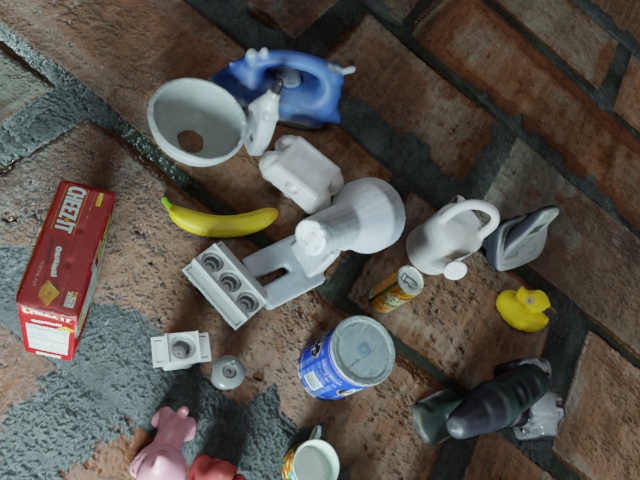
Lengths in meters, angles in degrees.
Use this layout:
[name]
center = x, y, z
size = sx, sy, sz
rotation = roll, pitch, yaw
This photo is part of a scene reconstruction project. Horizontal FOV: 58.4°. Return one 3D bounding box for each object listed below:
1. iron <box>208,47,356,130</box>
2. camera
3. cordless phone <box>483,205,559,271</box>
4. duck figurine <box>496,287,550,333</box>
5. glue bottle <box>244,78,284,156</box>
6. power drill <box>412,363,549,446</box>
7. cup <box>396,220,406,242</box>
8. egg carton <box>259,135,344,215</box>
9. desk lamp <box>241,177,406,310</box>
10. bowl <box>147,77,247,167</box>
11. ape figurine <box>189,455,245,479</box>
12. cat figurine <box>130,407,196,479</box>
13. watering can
[iron]
center = -0.066, -0.301, 1.058
size = 0.259, 0.141, 0.118
rotation = 8, 63, -21
[camera]
center = 0.345, 0.273, 1.000
size = 0.137, 0.100, 0.143
rotation = 11, 62, -20
[cordless phone]
center = 0.419, -0.018, 1.122
size = 0.148, 0.184, 0.094
rotation = -17, 74, -30
[duck figurine]
center = 0.406, 0.129, 1.106
size = 0.104, 0.086, 0.078
rotation = 37, 57, -4
[glue bottle]
center = -0.095, -0.220, 0.987
size = 0.037, 0.173, 0.078
rotation = -10, 71, -28
[power drill]
center = 0.237, 0.263, 0.891
size = 0.230, 0.208, 0.075
rotation = -17, 74, -30
[cup]
center = 0.088, -0.032, 1.030
size = 0.092, 0.094, 0.117
rotation = -13, 72, -29
[egg carton]
center = -0.033, -0.116, 1.029
size = 0.150, 0.069, 0.107
rotation = 38, 57, -4
[desk lamp]
center = 0.008, 0.003, 0.905
size = 0.204, 0.213, 0.118
rotation = -27, 79, -32
[bowl]
center = -0.213, -0.188, 0.976
size = 0.168, 0.074, 0.167
rotation = 10, 63, -20
[ape figurine]
center = -0.137, 0.317, 0.762
size = 0.076, 0.092, 0.078
rotation = -37, 85, -33
[cat figurine]
center = -0.198, 0.276, 0.738
size = 0.067, 0.117, 0.128
rotation = 25, 58, -12
[watering can]
center = 0.246, -0.008, 1.032
size = 0.101, 0.193, 0.173
rotation = 2, 66, -24
